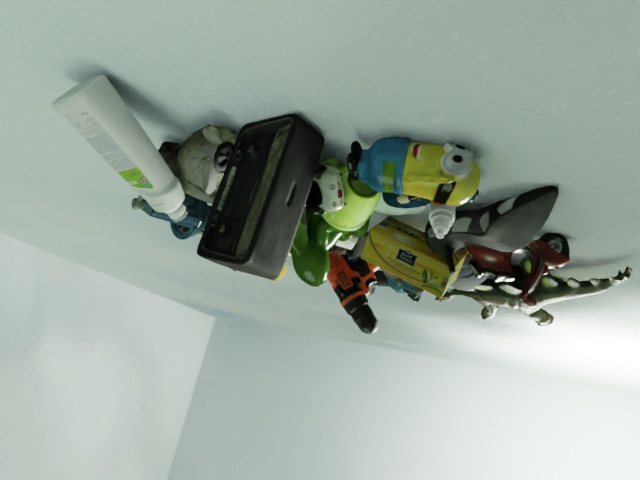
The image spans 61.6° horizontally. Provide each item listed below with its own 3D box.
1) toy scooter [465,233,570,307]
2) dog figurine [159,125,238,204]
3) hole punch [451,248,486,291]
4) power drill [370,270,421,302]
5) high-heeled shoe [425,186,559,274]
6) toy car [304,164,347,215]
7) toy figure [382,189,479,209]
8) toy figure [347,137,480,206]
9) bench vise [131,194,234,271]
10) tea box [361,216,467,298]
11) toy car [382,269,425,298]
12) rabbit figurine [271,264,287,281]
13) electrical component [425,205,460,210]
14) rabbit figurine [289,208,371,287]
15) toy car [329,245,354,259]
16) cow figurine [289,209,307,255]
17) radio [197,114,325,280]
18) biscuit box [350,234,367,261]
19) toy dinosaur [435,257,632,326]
[{"bbox_3d":[0.338,0.043,0.944,0.184,0.135,0.075,12,165,13],"label":"toy scooter"},{"bbox_3d":[-0.217,-0.141,0.895,0.191,0.121,0.172,26,135,24],"label":"dog figurine"},{"bbox_3d":[0.284,0.040,1.068,0.142,0.092,0.116,23,158,-15],"label":"hole punch"},{"bbox_3d":[0.166,0.108,1.424,0.208,0.086,0.231,12,163,36],"label":"power drill"},{"bbox_3d":[0.272,-0.045,0.885,0.086,0.145,0.248,26,132,-27],"label":"high-heeled shoe"},{"bbox_3d":[-0.037,-0.091,0.872,0.056,0.073,0.202,-26,-152,-34],"label":"toy car"},{"bbox_3d":[0.167,-0.076,0.821,0.155,0.064,0.057,-1,143,44],"label":"toy figure"},{"bbox_3d":[0.130,-0.098,0.749,0.180,0.082,0.089,6,158,18],"label":"toy figure"},{"bbox_3d":[-0.268,-0.049,1.119,0.240,0.128,0.224,12,-163,-46],"label":"bench vise"},{"bbox_3d":[0.175,0.028,1.004,0.170,0.068,0.098,28,-150,21],"label":"tea box"},{"bbox_3d":[0.193,0.060,1.211,0.103,0.109,0.162,42,168,-13],"label":"toy car"},{"bbox_3d":[-0.127,-0.003,1.275,0.162,0.122,0.173,29,146,-17],"label":"rabbit figurine"},{"bbox_3d":[0.201,-0.071,0.880,0.063,0.021,0.094,16,164,-5],"label":"electrical component"},{"bbox_3d":[-0.002,-0.003,0.992,0.159,0.170,0.121,27,166,-26],"label":"rabbit figurine"},{"bbox_3d":[0.005,0.015,1.262,0.089,0.053,0.202,11,175,-20],"label":"toy car"},{"bbox_3d":[-0.041,-0.023,1.140,0.098,0.068,0.167,-23,167,-16],"label":"cow figurine"},{"bbox_3d":[-0.088,-0.064,0.786,0.131,0.229,0.073,4,160,43],"label":"radio"},{"bbox_3d":[0.096,0.035,1.251,0.063,0.059,0.202,18,164,-15],"label":"biscuit box"},{"bbox_3d":[0.426,0.102,1.130,0.198,0.105,0.472,30,153,-34],"label":"toy dinosaur"}]
